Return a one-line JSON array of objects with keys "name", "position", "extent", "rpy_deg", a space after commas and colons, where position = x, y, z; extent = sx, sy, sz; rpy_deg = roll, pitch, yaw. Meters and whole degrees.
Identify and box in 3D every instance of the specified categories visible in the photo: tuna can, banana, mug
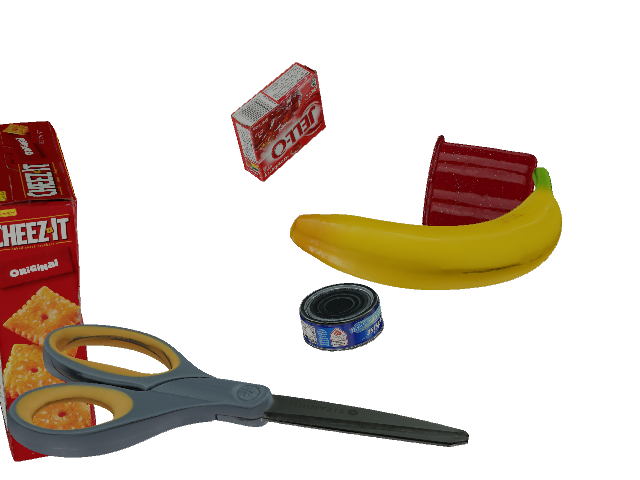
[{"name": "tuna can", "position": [0.021, 0.078, 1.110], "extent": [0.086, 0.034, 0.086], "rpy_deg": [-8, 26, 4]}, {"name": "banana", "position": [0.078, 0.000, 0.631], "extent": [0.197, 0.037, 0.070], "rpy_deg": [-11, 44, -32]}, {"name": "mug", "position": [0.129, -0.023, 0.870], "extent": [0.081, 0.117, 0.093], "rpy_deg": [9, -11, 12]}]

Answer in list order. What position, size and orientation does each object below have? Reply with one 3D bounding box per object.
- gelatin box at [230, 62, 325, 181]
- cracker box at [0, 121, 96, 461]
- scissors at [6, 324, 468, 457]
[{"name": "gelatin box", "position": [-0.036, -0.109, 0.980], "extent": [0.030, 0.089, 0.073], "rpy_deg": [34, -26, 29]}, {"name": "cracker box", "position": [-0.223, 0.034, 0.828], "extent": [0.072, 0.214, 0.164], "rpy_deg": [-7, 28, -18]}, {"name": "scissors", "position": [-0.047, 0.078, 0.459], "extent": [0.202, 0.016, 0.096], "rpy_deg": [15, 31, 24]}]
